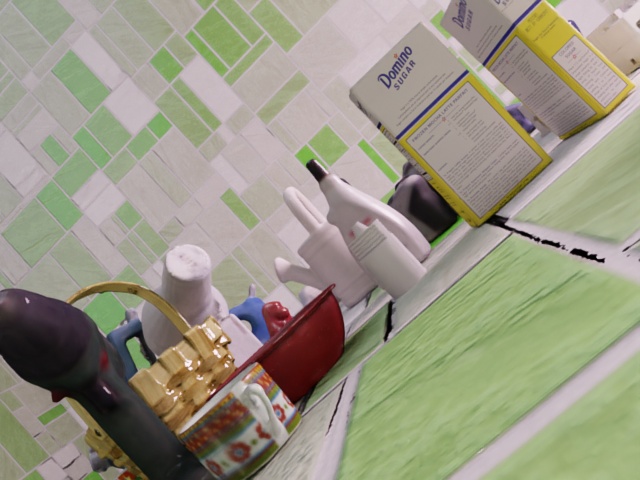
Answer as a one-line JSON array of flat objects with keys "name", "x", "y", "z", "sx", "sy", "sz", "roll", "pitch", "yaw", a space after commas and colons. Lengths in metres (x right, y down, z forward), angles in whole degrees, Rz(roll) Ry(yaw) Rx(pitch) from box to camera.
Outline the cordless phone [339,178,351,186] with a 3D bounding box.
[{"name": "cordless phone", "x": 0.082, "y": -0.044, "z": 1.129, "sx": 0.094, "sy": 0.185, "sz": 0.148, "roll": -43, "pitch": -2, "yaw": 11}]

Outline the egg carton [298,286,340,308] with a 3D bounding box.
[{"name": "egg carton", "x": 0.011, "y": 0.104, "z": 1.184, "sx": 0.107, "sy": 0.069, "sz": 0.150, "roll": -43, "pitch": -2, "yaw": 0}]

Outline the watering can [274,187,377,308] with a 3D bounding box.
[{"name": "watering can", "x": 0.007, "y": 0.003, "z": 0.847, "sx": 0.173, "sy": 0.194, "sz": 0.101, "roll": -42, "pitch": -2, "yaw": -10}]

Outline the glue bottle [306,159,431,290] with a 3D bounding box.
[{"name": "glue bottle", "x": 0.044, "y": -0.027, "z": 0.661, "sx": 0.078, "sy": 0.173, "sz": 0.037, "roll": -44, "pitch": -2, "yaw": 25}]

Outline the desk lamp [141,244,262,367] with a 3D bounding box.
[{"name": "desk lamp", "x": -0.132, "y": 0.113, "z": 0.742, "sx": 0.118, "sy": 0.213, "sz": 0.203, "roll": -41, "pitch": -3, "yaw": -35}]

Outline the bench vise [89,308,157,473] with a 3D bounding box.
[{"name": "bench vise", "x": -0.241, "y": 0.213, "z": 0.795, "sx": 0.208, "sy": 0.219, "sz": 0.121, "roll": -41, "pitch": -3, "yaw": -42}]

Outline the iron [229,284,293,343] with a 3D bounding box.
[{"name": "iron", "x": -0.164, "y": 0.210, "z": 1.071, "sx": 0.258, "sy": 0.141, "sz": 0.118, "roll": -43, "pitch": -2, "yaw": -4}]

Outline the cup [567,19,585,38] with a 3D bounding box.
[{"name": "cup", "x": 0.348, "y": -0.246, "z": 0.828, "sx": 0.118, "sy": 0.095, "sz": 0.091, "roll": -42, "pitch": -2, "yaw": -13}]

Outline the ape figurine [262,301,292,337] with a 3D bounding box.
[{"name": "ape figurine", "x": -0.057, "y": 0.137, "z": 0.921, "sx": 0.076, "sy": 0.092, "sz": 0.078, "roll": -43, "pitch": -2, "yaw": 13}]

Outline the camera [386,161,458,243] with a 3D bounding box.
[{"name": "camera", "x": 0.164, "y": -0.084, "z": 0.748, "sx": 0.143, "sy": 0.100, "sz": 0.136, "roll": -41, "pitch": -3, "yaw": -37}]

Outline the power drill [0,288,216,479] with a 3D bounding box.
[{"name": "power drill", "x": -0.170, "y": 0.137, "z": 0.474, "sx": 0.076, "sy": 0.208, "sz": 0.229, "roll": -42, "pitch": -2, "yaw": -21}]

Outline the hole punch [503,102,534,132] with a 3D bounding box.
[{"name": "hole punch", "x": 0.318, "y": -0.206, "z": 1.002, "sx": 0.101, "sy": 0.091, "sz": 0.109, "roll": -43, "pitch": -2, "yaw": 14}]
